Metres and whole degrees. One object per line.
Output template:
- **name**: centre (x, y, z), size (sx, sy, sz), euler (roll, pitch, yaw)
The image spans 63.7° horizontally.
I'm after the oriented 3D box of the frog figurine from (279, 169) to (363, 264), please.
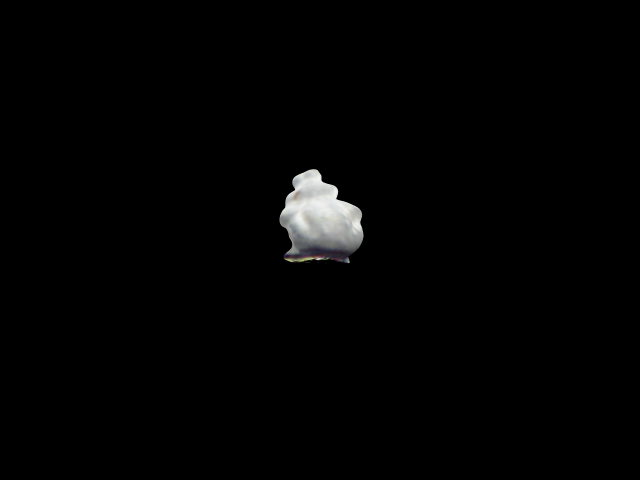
- **frog figurine**: centre (0.003, -0.043, 0.850), size (0.137, 0.160, 0.122), euler (0, -8, 0)
